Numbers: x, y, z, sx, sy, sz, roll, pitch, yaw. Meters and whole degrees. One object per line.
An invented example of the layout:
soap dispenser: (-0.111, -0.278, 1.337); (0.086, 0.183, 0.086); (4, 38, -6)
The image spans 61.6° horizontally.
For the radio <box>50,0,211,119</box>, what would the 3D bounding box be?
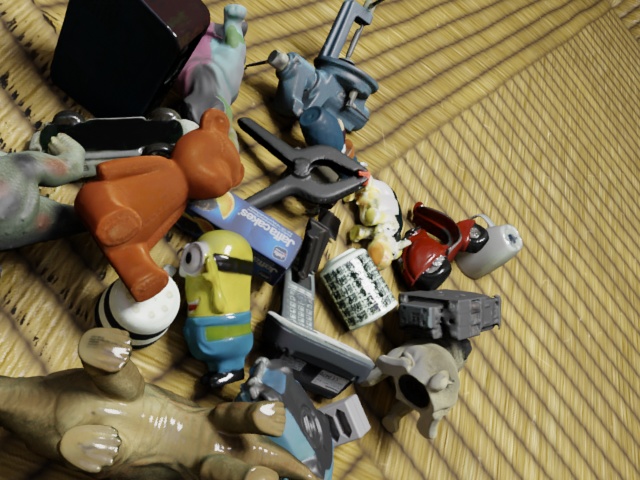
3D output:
radio: (-0.233, -0.232, 0.646); (0.131, 0.229, 0.073); (41, 53, -14)

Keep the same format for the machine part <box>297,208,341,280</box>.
machine part: (-0.002, -0.002, 0.773); (0.039, 0.084, 0.139); (12, 23, 10)

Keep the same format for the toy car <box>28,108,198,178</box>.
toy car: (-0.247, -0.115, 0.654); (0.202, 0.056, 0.073); (-3, 57, -4)

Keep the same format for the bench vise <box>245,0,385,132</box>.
bench vise: (0.020, -0.298, 0.891); (0.223, 0.129, 0.240); (24, 91, -31)

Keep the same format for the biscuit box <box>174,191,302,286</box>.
biscuit box: (-0.124, -0.022, 0.704); (0.202, 0.063, 0.059); (32, 53, -7)

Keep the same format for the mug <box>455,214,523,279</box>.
mug: (0.304, 0.004, 0.969); (0.081, 0.107, 0.109); (0, 69, -35)

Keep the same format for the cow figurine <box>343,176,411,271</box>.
cow figurine: (0.100, -0.020, 0.863); (0.098, 0.068, 0.167); (16, 51, -35)

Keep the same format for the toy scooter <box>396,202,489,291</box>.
toy scooter: (0.185, 0.001, 0.908); (0.184, 0.075, 0.135); (-35, 67, -28)

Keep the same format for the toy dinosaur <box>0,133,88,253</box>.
toy dinosaur: (-0.361, -0.050, 0.511); (0.404, 0.131, 0.192); (22, 49, -27)

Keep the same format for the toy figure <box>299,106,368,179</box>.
toy figure: (0.023, -0.149, 0.864); (0.154, 0.064, 0.058); (47, 38, -45)

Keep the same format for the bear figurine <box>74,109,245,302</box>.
bear figurine: (-0.152, -0.047, 0.579); (0.196, 0.120, 0.132); (-30, 47, -23)

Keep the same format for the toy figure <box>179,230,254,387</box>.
toy figure: (-0.119, 0.078, 0.639); (0.089, 0.082, 0.180); (-7, 89, -54)

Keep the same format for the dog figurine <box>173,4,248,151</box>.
dog figurine: (-0.160, -0.211, 0.769); (0.108, 0.191, 0.219); (1, 94, -9)

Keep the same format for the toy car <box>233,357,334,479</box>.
toy car: (-0.055, 0.221, 0.610); (0.161, 0.103, 0.109); (58, 13, -15)

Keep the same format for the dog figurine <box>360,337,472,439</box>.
dog figurine: (0.169, 0.171, 0.757); (0.190, 0.172, 0.121); (-28, 96, -33)

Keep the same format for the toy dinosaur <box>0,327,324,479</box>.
toy dinosaur: (-0.195, 0.165, 0.487); (0.471, 0.198, 0.105); (27, 54, -13)

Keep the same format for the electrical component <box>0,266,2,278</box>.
electrical component: (-0.363, 0.037, 0.539); (0.075, 0.048, 0.119); (24, 57, -23)

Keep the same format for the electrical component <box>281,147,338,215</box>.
electrical component: (-0.016, -0.088, 0.838); (0.102, 0.045, 0.078); (36, 46, -13)

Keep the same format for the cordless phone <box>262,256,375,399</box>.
cordless phone: (-0.004, 0.107, 0.735); (0.146, 0.088, 0.184); (27, 36, -20)

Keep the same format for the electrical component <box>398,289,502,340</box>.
electrical component: (0.181, 0.106, 0.783); (0.134, 0.115, 0.058); (-1, 90, -40)
